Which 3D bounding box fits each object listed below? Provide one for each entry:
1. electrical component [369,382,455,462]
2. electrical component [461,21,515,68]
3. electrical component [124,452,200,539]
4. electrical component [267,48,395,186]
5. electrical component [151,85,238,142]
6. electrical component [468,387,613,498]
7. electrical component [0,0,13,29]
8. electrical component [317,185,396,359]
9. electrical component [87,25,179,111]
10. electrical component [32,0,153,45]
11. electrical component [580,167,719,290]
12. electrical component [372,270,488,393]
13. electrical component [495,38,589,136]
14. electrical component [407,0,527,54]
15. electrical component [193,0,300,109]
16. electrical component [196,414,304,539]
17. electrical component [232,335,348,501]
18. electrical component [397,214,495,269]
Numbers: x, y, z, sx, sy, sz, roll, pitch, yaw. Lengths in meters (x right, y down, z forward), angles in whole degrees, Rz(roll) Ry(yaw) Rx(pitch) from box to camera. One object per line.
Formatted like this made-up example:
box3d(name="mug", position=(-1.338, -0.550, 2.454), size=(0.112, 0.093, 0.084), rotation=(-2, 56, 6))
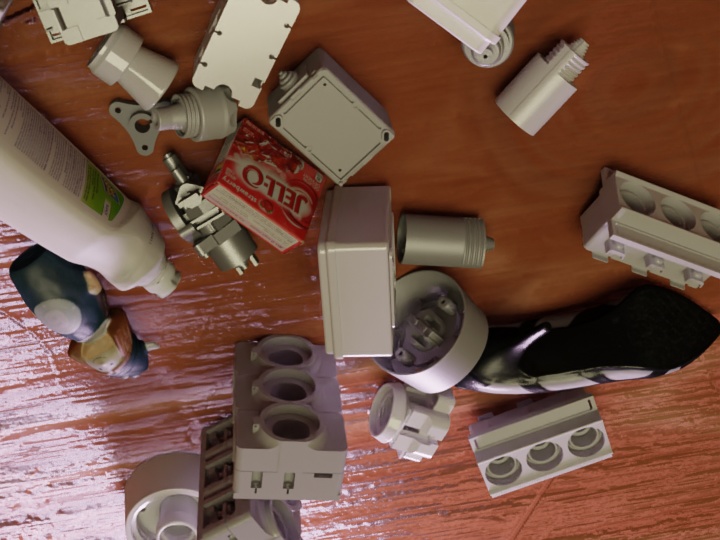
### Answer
box3d(name="electrical component", position=(0.045, 0.138, 1.003), size=(0.057, 0.058, 0.078), rotation=(19, 116, -20))
box3d(name="electrical component", position=(0.097, -0.174, 0.821), size=(0.040, 0.078, 0.040), rotation=(4, 118, 7))
box3d(name="electrical component", position=(-0.174, 0.235, 1.030), size=(0.108, 0.060, 0.108), rotation=(-3, 120, -5))
box3d(name="electrical component", position=(-0.028, -0.126, 0.840), size=(0.062, 0.061, 0.096), rotation=(-42, 116, 16))
box3d(name="electrical component", position=(-0.129, -0.120, 0.833), size=(0.062, 0.043, 0.043), rotation=(-13, 124, -30))
box3d(name="electrical component", position=(0.170, 0.160, 1.027), size=(0.121, 0.063, 0.078), rotation=(-20, 120, 5))
box3d(name="electrical component", position=(-0.298, -0.197, 0.740), size=(0.109, 0.108, 0.056), rotation=(29, 110, -21))
box3d(name="electrical component", position=(0.000, 0.000, 0.885), size=(0.056, 0.108, 0.108), rotation=(-1, 120, 4))
box3d(name="electrical component", position=(-0.172, -0.154, 0.816), size=(0.055, 0.045, 0.045), rotation=(35, 110, -23))
box3d(name="electrical component", position=(-0.206, -0.225, 0.755), size=(0.079, 0.063, 0.121), rotation=(-17, 116, 3))
box3d(name="electrical component", position=(0.257, -0.031, 0.926), size=(0.121, 0.078, 0.063), rotation=(18, 138, -16))
box3d(name="electrical component", position=(0.060, 0.055, 0.936), size=(0.099, 0.099, 0.064), rotation=(-41, 122, 16))
box3d(name="electrical component", position=(0.151, -0.151, 0.857), size=(0.043, 0.043, 0.081), rotation=(34, 111, -23))
box3d(name="electrical component", position=(0.068, -0.210, 0.773), size=(0.078, 0.113, 0.057), rotation=(31, 109, -22))
box3d(name="electrical component", position=(-0.086, -0.177, 0.806), size=(0.050, 0.055, 0.089), rotation=(22, 115, -18))
box3d(name="electrical component", position=(-0.095, 0.205, 0.971), size=(0.062, 0.150, 0.089), rotation=(-28, 119, 10))
box3d(name="electrical component", position=(-0.064, 0.124, 0.927), size=(0.089, 0.150, 0.061), rotation=(3, 120, -9))
box3d(name="electrical component", position=(0.075, -0.024, 0.921), size=(0.081, 0.043, 0.043), rotation=(3, 119, -9))
